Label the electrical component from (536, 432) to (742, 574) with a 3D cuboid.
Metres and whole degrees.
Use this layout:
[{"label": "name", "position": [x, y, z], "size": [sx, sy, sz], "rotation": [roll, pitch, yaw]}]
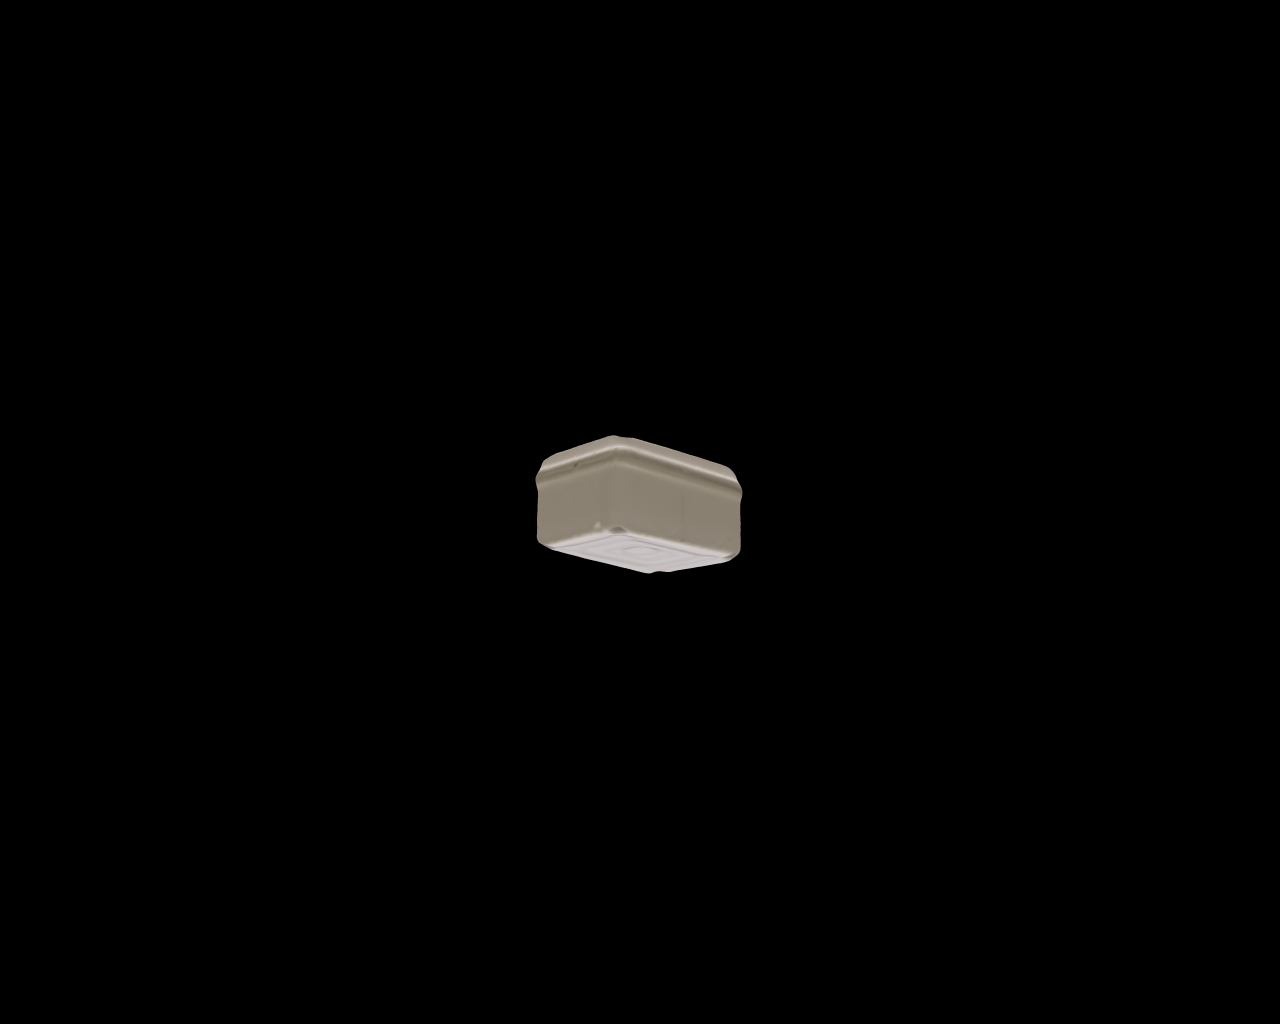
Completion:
[{"label": "electrical component", "position": [0.001, -0.003, 0.650], "size": [0.078, 0.057, 0.113], "rotation": [-14, -20, 42]}]
